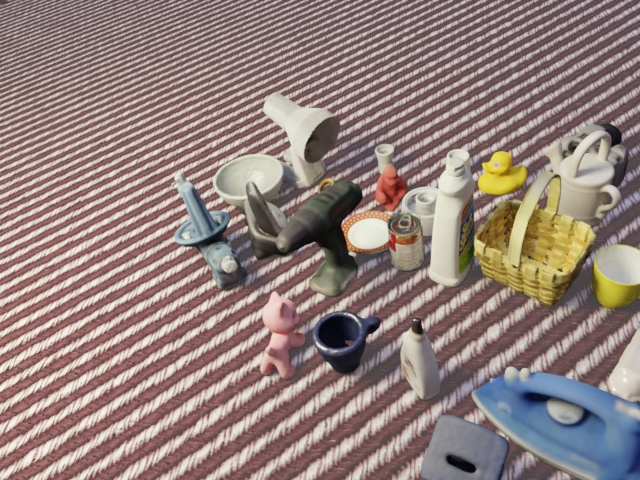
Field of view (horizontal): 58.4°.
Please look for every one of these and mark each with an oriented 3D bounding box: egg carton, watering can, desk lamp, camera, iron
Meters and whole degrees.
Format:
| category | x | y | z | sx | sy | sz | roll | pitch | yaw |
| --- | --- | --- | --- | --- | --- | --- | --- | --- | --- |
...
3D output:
| category | x | y | z | sx | sy | sz | roll | pitch | yaw |
| --- | --- | --- | --- | --- | --- | --- | --- | --- | --- |
| egg carton | 0.510 | 0.200 | 0.864 | 0.107 | 0.069 | 0.150 | 26 | 55 | 33 |
| watering can | 0.508 | -0.128 | 1.113 | 0.172 | 0.194 | 0.101 | 26 | 55 | 33 |
| desk lamp | -0.049 | -0.226 | 1.321 | 0.202 | 0.214 | 0.118 | 29 | 57 | 35 |
| camera | 0.603 | -0.198 | 1.232 | 0.137 | 0.101 | 0.142 | -35 | 48 | -23 |
| iron | 0.340 | 0.237 | 0.810 | 0.257 | 0.142 | 0.119 | 17 | 51 | 27 |

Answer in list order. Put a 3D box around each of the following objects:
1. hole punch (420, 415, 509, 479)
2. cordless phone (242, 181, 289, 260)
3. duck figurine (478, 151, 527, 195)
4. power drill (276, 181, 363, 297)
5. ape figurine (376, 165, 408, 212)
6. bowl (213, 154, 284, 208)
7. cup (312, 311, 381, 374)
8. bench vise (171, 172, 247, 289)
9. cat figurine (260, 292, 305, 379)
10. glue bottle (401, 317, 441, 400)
| category | x | y | z | sx | sy | sz | roll | pitch | yaw |
| --- | --- | --- | --- | --- | --- | --- | --- | --- | --- |
| hole punch | 0.202 | 0.314 | 0.797 | 0.108 | 0.091 | 0.101 | 16 | 50 | 26 |
| cordless phone | -0.119 | -0.065 | 1.191 | 0.094 | 0.185 | 0.147 | -20 | 44 | -8 |
| duck figurine | 0.397 | -0.153 | 1.241 | 0.104 | 0.086 | 0.077 | -10 | 43 | 2 |
| power drill | 0.010 | 0.004 | 1.074 | 0.075 | 0.209 | 0.230 | 18 | 51 | 28 |
| ape figurine | 0.154 | -0.122 | 1.258 | 0.078 | 0.092 | 0.076 | -17 | 44 | -5 |
| bowl | -0.160 | -0.125 | 1.342 | 0.167 | 0.075 | 0.167 | -6 | 44 | 6 |
| cup | 0.050 | 0.176 | 0.970 | 0.118 | 0.095 | 0.091 | -21 | 44 | -9 |
| bench vise | -0.217 | -0.025 | 1.145 | 0.206 | 0.220 | 0.122 | 26 | 55 | 33 |
| cat figurine | -0.071 | 0.158 | 0.999 | 0.067 | 0.118 | 0.128 | 2 | 45 | 15 |
| glue bottle | 0.153 | 0.175 | 0.892 | 0.037 | 0.173 | 0.078 | -26 | 45 | -14 |
